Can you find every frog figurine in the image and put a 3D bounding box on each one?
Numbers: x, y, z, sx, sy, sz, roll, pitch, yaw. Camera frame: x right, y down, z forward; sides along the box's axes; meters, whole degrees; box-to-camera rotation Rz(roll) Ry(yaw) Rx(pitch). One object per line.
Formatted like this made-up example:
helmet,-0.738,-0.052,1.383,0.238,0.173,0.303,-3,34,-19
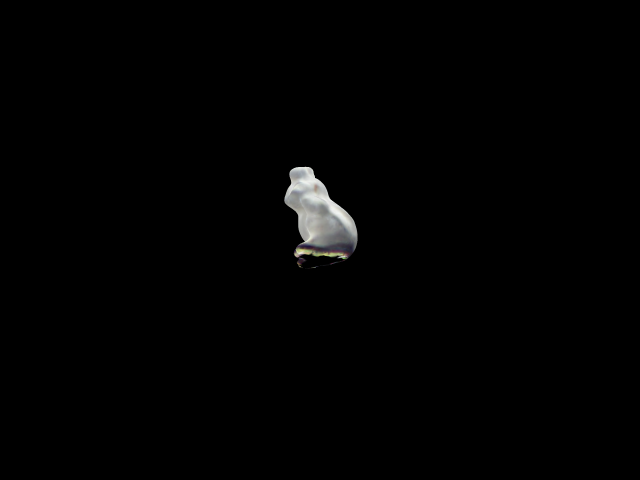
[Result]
frog figurine,0.003,-0.043,0.850,0.122,0.162,0.136,-7,-18,21
